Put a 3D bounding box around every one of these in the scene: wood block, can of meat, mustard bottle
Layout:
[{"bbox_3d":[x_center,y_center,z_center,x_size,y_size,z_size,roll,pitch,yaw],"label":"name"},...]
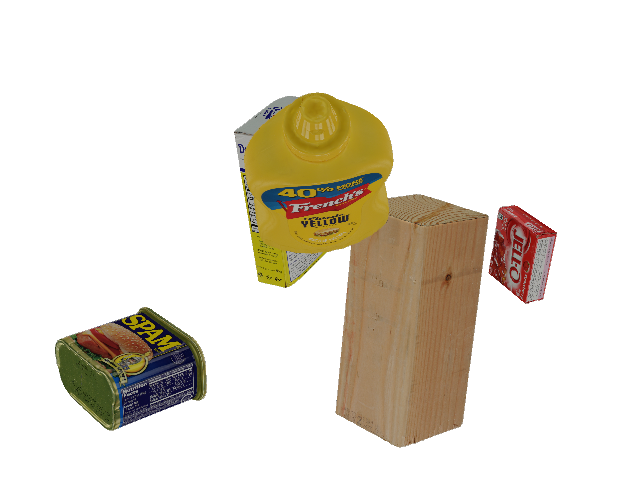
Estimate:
[{"bbox_3d":[0.083,0.071,0.981,0.090,0.206,0.090,-9,21,-42],"label":"wood block"},{"bbox_3d":[-0.156,0.103,0.868,0.083,0.057,0.102,-18,30,-36],"label":"can of meat"},{"bbox_3d":[-0.001,-0.047,0.703,0.096,0.058,0.191,-7,-18,-1],"label":"mustard bottle"}]

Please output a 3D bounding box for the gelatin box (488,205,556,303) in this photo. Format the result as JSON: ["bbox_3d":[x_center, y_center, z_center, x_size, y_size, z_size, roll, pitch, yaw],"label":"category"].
[{"bbox_3d":[0.227,0.015,1.208,0.030,0.089,0.073,-10,32,-25],"label":"gelatin box"}]

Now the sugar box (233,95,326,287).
[{"bbox_3d":[-0.036,-0.049,1.087,0.048,0.176,0.093,10,34,31],"label":"sugar box"}]
